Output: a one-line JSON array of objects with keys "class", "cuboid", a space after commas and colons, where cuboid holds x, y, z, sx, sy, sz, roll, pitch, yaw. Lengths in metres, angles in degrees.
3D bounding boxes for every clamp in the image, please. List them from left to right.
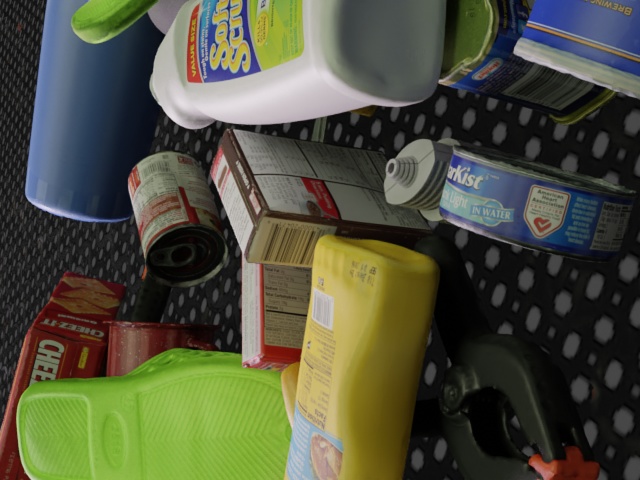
[{"class": "clamp", "cuboid": [-0.167, 0.122, 0.920, 0.164, 0.036, 0.210, -148, 76, -82]}, {"class": "clamp", "cuboid": [0.076, 0.085, 0.548, 0.171, 0.039, 0.120, -124, 42, -56]}]

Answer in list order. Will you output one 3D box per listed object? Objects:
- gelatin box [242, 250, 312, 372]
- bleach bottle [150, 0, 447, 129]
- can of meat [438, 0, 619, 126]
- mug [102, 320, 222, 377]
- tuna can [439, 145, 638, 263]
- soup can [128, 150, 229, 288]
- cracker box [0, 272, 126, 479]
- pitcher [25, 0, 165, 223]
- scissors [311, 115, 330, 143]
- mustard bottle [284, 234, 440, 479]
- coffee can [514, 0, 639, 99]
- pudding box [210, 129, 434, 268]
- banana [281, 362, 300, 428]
[{"class": "gelatin box", "cuboid": [-0.012, 0.039, 0.677, 0.030, 0.073, 0.089, -34, 53, 52]}, {"class": "bleach bottle", "cuboid": [-0.033, -0.102, 0.586, 0.251, 0.068, 0.102, -10, 74, 58]}, {"class": "can of meat", "cuboid": [0.097, -0.115, 0.526, 0.058, 0.083, 0.102, -36, 51, 51]}, {"class": "mug", "cuboid": [-0.117, 0.105, 0.831, 0.117, 0.093, 0.081, -2, 84, 40]}, {"class": "tuna can", "cuboid": [0.099, -0.017, 0.491, 0.086, 0.086, 0.034, 30, 109, 59]}, {"class": "soup can", "cuboid": [-0.119, -0.019, 0.886, 0.069, 0.068, 0.102, -59, 35, 32]}, {"class": "cracker box", "cuboid": [-0.233, 0.132, 0.962, 0.214, 0.072, 0.164, -116, 41, -79]}, {"class": "pitcher", "cuboid": [-0.211, -0.147, 1.045, 0.145, 0.148, 0.243, 24, 106, 44]}, {"class": "scissors", "cuboid": [-0.005, 0.001, 0.734, 0.096, 0.016, 0.202, 39, 114, 56]}, {"class": "mustard bottle", "cuboid": [0.015, 0.097, 0.562, 0.096, 0.058, 0.192, -157, 75, -69]}, {"class": "coffee can", "cuboid": [0.149, -0.124, 0.420, 0.103, 0.102, 0.140, 40, 115, 57]}, {"class": "pudding box", "cuboid": [0.000, -0.022, 0.636, 0.039, 0.113, 0.090, -66, 32, 29]}, {"class": "banana", "cuboid": [0.000, 0.173, 0.621, 0.037, 0.069, 0.198, 142, 136, -79]}]
